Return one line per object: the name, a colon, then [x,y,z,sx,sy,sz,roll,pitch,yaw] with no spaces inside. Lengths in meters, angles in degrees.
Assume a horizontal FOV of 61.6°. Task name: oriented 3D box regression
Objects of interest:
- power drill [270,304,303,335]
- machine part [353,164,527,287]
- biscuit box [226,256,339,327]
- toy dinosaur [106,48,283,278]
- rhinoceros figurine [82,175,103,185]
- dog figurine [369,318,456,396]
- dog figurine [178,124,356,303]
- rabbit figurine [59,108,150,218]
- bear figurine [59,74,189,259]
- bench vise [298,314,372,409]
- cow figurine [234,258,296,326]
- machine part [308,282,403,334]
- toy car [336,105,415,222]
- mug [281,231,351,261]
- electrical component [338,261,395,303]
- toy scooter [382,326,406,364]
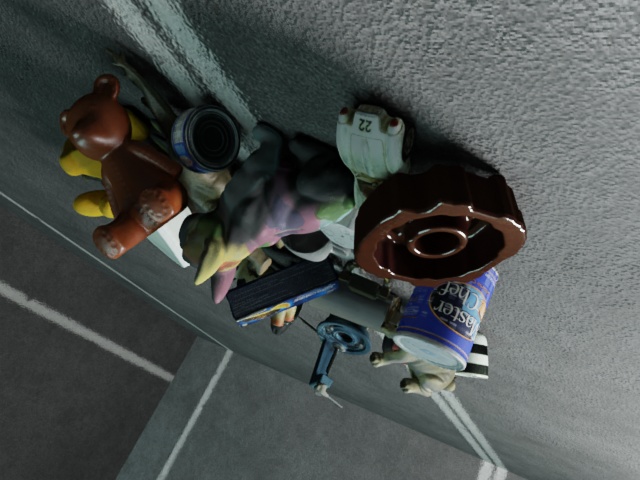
power drill: [-0.134,0.113,1.207,0.207,0.086,0.232,38,139,2]
machine part: [0.124,-0.010,0.578,0.179,0.056,0.179,0,148,0]
biscuit box: [-0.066,0.091,0.983,0.059,0.203,0.063,86,162,-69]
toy dinosaur: [-0.171,-0.080,0.823,0.199,0.105,0.470,23,151,25]
rhinoceros figurine: [-0.390,-0.107,1.092,0.112,0.073,0.190,7,152,21]
dog figurine: [0.196,0.162,0.878,0.172,0.121,0.190,29,134,-13]
dog figurine: [-0.070,-0.019,0.671,0.192,0.219,0.108,22,163,16]
rabbit figurine: [-0.317,-0.105,0.861,0.122,0.162,0.173,4,147,29]
bear figurine: [-0.251,-0.096,0.658,0.195,0.120,0.132,56,-164,-11]
bench vise: [0.029,0.223,1.138,0.129,0.240,0.223,38,142,-16]
cow figurine: [-0.125,0.074,1.072,0.195,0.127,0.085,25,-172,22]
machine part: [0.066,0.119,1.042,0.244,0.079,0.079,17,158,27]
toy car: [0.068,-0.073,0.594,0.074,0.056,0.201,19,159,23]
mug: [-0.002,-0.003,0.841,0.110,0.081,0.107,17,170,10]
electrical component: [0.086,0.076,0.960,0.102,0.045,0.078,22,173,19]
toy scooter: [0.210,0.215,1.063,0.135,0.075,0.183,19,-179,30]
